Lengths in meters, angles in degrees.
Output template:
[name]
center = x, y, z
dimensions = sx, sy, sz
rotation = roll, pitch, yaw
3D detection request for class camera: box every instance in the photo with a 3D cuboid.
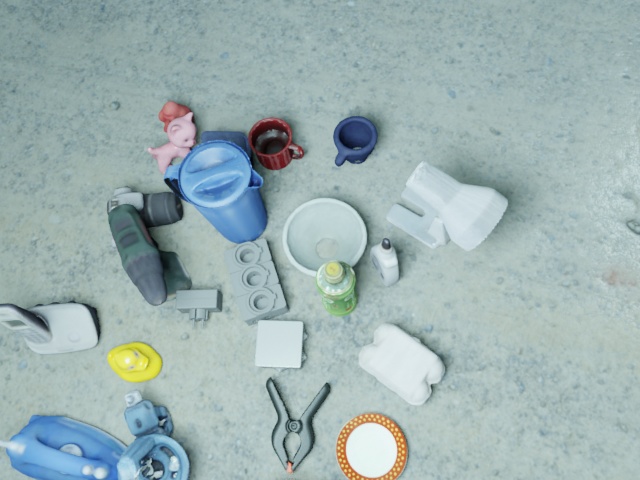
[camera]
center = -0.361, -0.048, 1.190
dimensions = 0.136, 0.101, 0.143
rotation = -9, 70, 2

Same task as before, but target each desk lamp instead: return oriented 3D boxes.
[desk lamp]
center = 0.233, -0.058, 1.084
dimensions = 0.203, 0.214, 0.118
rotation = 32, 76, 14

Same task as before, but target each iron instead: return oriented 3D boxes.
[iron]
center = -0.440, 0.392, 1.021
dimensions = 0.258, 0.141, 0.119
rotation = 13, 72, 9

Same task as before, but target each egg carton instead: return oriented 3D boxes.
[egg carton]
center = 0.153, 0.229, 1.068
dimensions = 0.150, 0.069, 0.107
rotation = 34, 77, 15

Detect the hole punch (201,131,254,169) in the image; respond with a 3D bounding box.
[hole punch]
center = -0.196, -0.184, 1.229
dimensions = 0.101, 0.091, 0.108
rotation = -14, 70, 0

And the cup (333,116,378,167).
[cup]
center = 0.069, -0.190, 1.207
dimensions = 0.091, 0.095, 0.118
rotation = 29, 76, 14

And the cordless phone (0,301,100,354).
[cordless phone]
center = -0.517, 0.156, 1.087
dimensions = 0.147, 0.185, 0.094
rotation = -9, 70, 2

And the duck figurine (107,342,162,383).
[duck figurine]
center = -0.366, 0.231, 1.101
dimensions = 0.104, 0.086, 0.077
rotation = 13, 72, 9

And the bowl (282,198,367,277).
[bowl]
center = 0.011, 0.004, 1.155
dimensions = 0.167, 0.075, 0.167
rotation = -1, 71, 4

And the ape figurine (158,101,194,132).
[ape figurine]
center = -0.322, -0.276, 1.271
dimensions = 0.076, 0.092, 0.077
rotation = -37, 72, -8

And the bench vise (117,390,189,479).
[bench vise]
center = -0.311, 0.365, 0.979
dimensions = 0.121, 0.220, 0.207
rotation = -41, 72, -9

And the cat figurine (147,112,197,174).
[cat figurine]
center = -0.313, -0.215, 1.235
dimensions = 0.128, 0.118, 0.067
rotation = -32, 71, -6

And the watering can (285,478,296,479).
[watering can]
center = -0.059, 0.447, 0.943
dimensions = 0.173, 0.194, 0.100
rotation = -42, 72, -9

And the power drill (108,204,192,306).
[power drill]
center = -0.320, 0.047, 1.096
dimensions = 0.075, 0.208, 0.229
rotation = -31, 71, -6

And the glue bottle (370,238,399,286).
[glue bottle]
center = 0.124, 0.031, 1.084
dimensions = 0.037, 0.173, 0.078
rotation = -25, 70, -4
